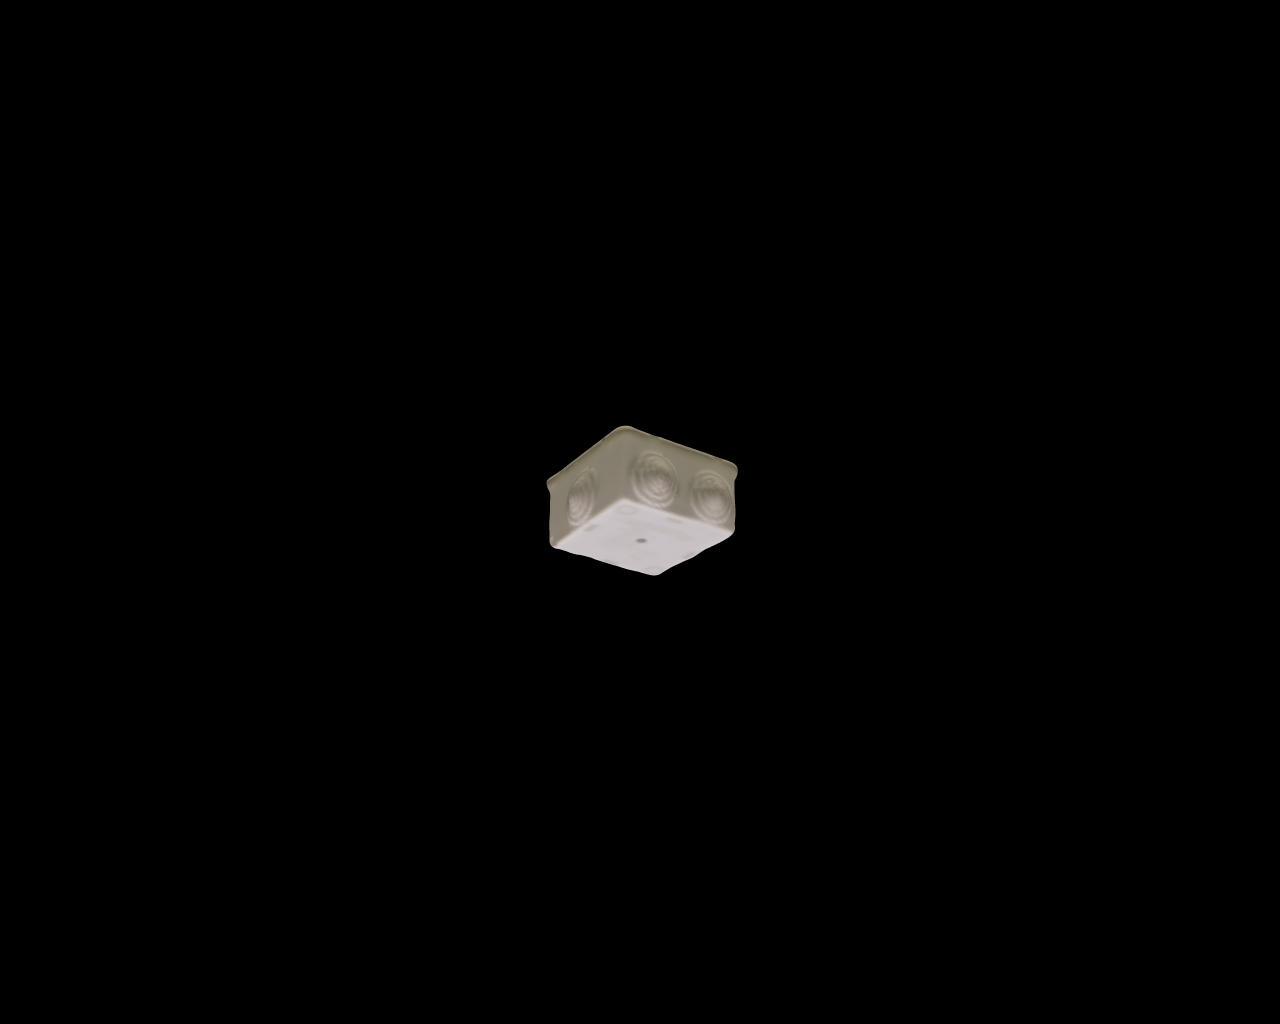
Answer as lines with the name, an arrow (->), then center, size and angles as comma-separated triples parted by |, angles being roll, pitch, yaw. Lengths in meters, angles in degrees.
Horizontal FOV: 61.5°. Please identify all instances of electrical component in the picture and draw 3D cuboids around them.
electrical component -> 0.001, -0.003, 0.650 | 0.100, 0.048, 0.099 | 18, -32, -31
